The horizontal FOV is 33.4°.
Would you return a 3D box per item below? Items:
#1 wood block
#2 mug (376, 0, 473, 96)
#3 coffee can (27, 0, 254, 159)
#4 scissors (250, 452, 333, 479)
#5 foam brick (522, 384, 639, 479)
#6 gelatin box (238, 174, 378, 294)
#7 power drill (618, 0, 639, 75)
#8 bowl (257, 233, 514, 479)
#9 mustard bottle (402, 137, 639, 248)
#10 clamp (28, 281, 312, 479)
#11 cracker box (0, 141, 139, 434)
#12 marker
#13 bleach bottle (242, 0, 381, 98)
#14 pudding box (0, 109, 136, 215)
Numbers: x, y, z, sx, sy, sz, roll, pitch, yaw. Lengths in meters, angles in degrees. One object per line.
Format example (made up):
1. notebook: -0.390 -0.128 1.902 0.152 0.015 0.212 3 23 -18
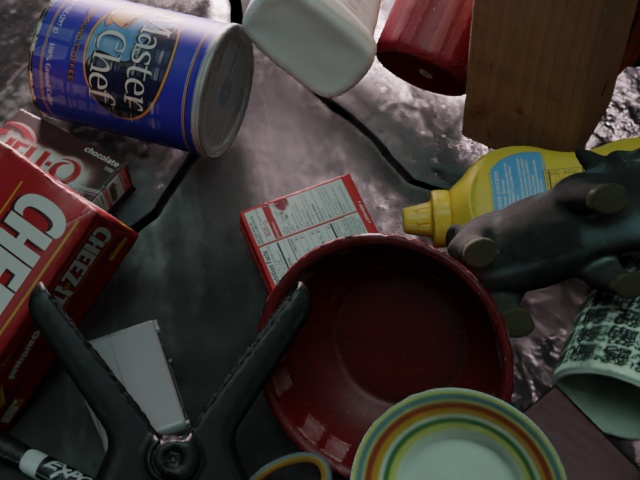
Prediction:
1. wood block: 0.163 -0.150 0.742 0.090 0.206 0.090 26 62 19
2. mug: 0.087 -0.164 0.829 0.117 0.093 0.081 13 77 58
3. coffee can: -0.134 -0.127 0.812 0.140 0.103 0.102 15 59 14
4. scissors: -0.059 0.213 0.637 0.201 0.016 0.096 -43 74 -11
5. foam brick: 0.149 0.139 0.647 0.051 0.053 0.078 -34 61 -17
6. gelatin box: -0.005 0.001 0.763 0.089 0.030 0.073 -20 59 -8
7. power drill: 0.295 -0.183 0.779 0.187 0.184 0.057 9 56 -1
8. bowl: 0.044 0.070 0.670 0.162 0.162 0.055 16 15 14
9. mustard bottle: 0.154 -0.019 0.745 0.191 0.058 0.096 -3 73 3
10. clamp: -0.076 0.119 0.622 0.164 0.036 0.210 -7 86 -7
11. cracker box: -0.257 0.003 0.726 0.214 0.072 0.164 32 86 23
12. marker: -0.162 0.154 0.682 0.121 0.020 0.020 22 61 18
13. bleach bottle: 0.014 -0.224 0.867 0.102 0.068 0.250 36 40 -16
14. pudding box: -0.210 -0.039 0.799 0.114 0.039 0.090 27 63 20
